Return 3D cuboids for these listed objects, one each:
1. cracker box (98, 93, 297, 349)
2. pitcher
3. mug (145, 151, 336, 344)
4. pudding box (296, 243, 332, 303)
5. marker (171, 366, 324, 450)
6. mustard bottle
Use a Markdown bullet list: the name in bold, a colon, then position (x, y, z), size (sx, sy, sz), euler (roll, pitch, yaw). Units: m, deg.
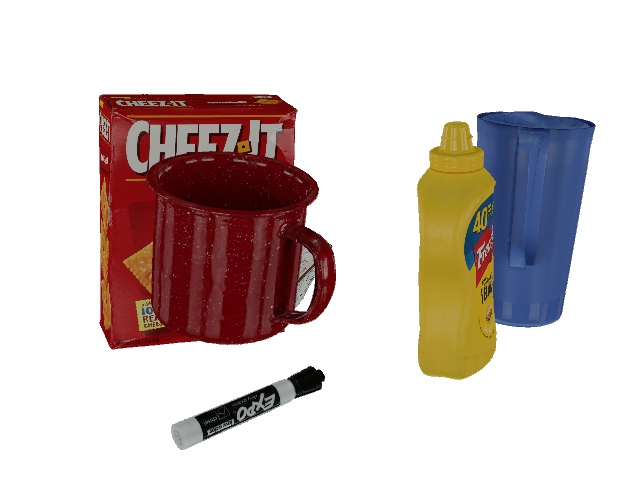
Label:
- **cracker box**: position (-0.110, -0.018, 0.942), size (0.164, 0.214, 0.072), euler (-3, 19, -20)
- **pitcher**: position (0.236, -0.025, 1.235), size (0.149, 0.243, 0.145), euler (-6, 17, -32)
- **mug**: position (-0.041, 0.008, 0.582), size (0.117, 0.081, 0.093), euler (20, 27, 29)
- **pudding box**: position (-0.037, 0.050, 1.249), size (0.039, 0.090, 0.113), euler (32, 30, 6)
- **marker**: position (-0.048, 0.117, 0.755), size (0.120, 0.020, 0.020), euler (-20, 10, -29)
- **mustard bottle**: position (0.106, 0.003, 0.827), size (0.058, 0.192, 0.096), euler (5, 20, 24)
